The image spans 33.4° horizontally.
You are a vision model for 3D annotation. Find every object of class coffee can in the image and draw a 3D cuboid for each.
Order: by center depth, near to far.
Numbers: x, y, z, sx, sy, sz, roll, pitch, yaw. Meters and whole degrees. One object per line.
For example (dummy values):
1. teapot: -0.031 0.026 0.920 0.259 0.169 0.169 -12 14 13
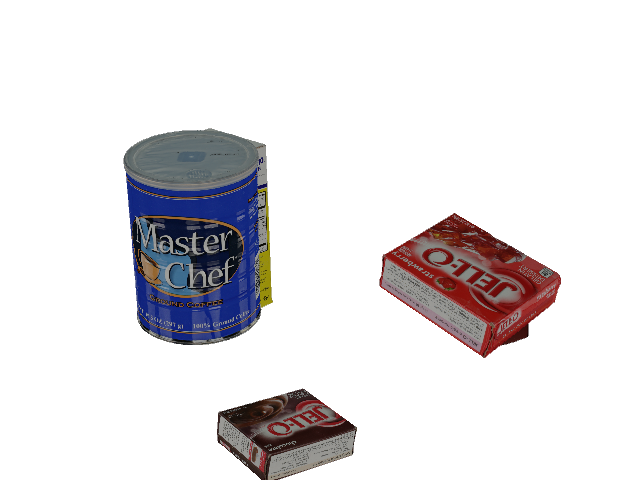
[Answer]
1. coffee can: -0.099 -0.004 0.843 0.103 0.140 0.103 0 28 0

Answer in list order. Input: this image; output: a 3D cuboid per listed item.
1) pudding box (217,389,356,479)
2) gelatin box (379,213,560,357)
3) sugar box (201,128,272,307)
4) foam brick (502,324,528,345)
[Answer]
1. pudding box: -0.034 0.194 1.071 0.113 0.039 0.090 -12 27 -37
2. gelatin box: 0.094 0.025 0.674 0.089 0.030 0.073 34 45 31
3. sugar box: -0.096 -0.020 1.106 0.048 0.176 0.093 -23 30 -38
4. foam brick: 0.182 0.063 1.105 0.051 0.078 0.053 -14 20 -43
